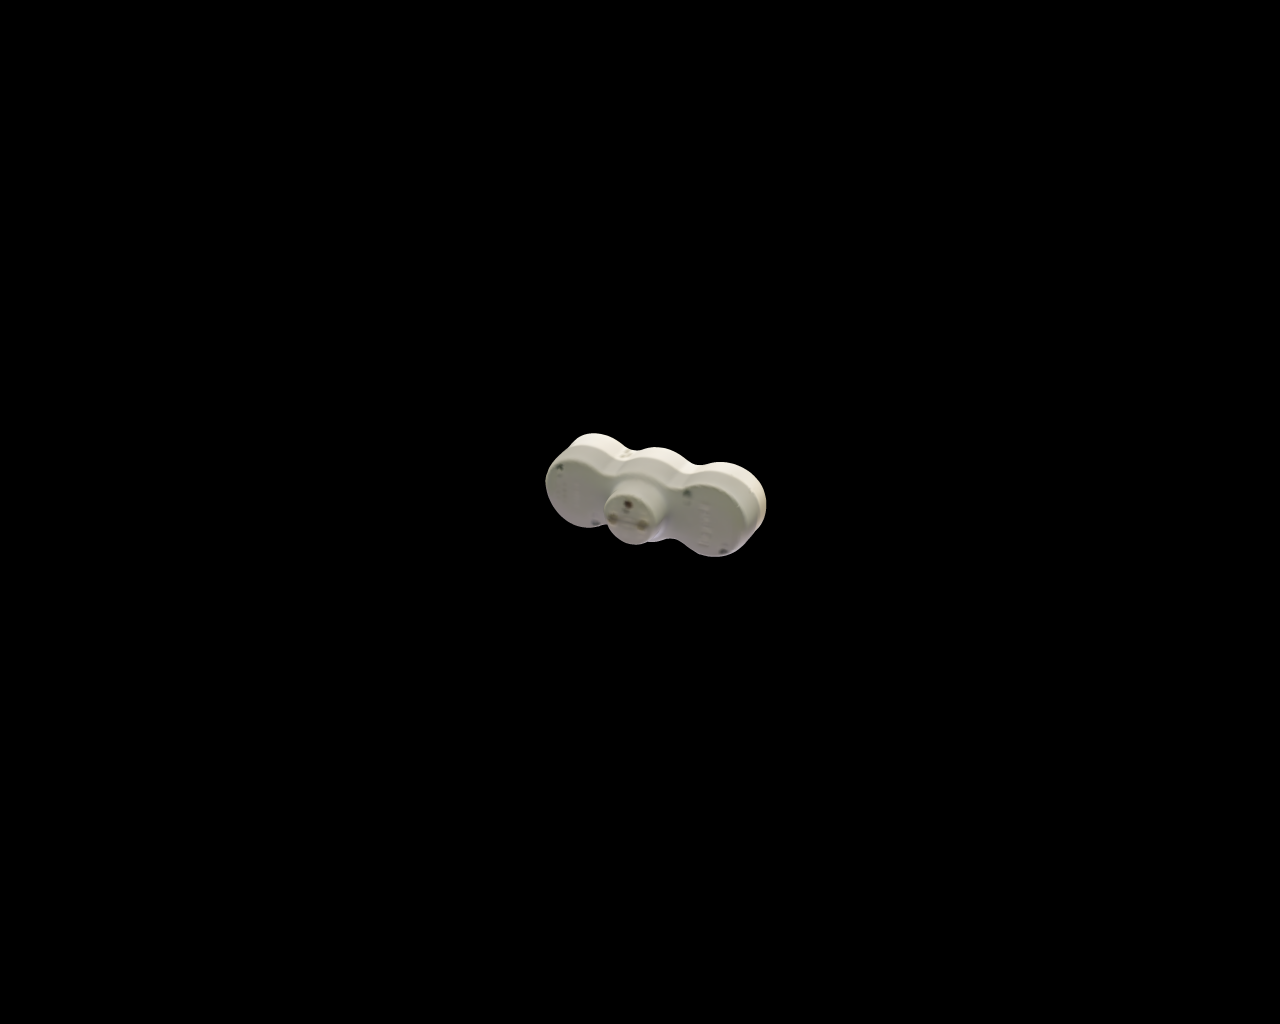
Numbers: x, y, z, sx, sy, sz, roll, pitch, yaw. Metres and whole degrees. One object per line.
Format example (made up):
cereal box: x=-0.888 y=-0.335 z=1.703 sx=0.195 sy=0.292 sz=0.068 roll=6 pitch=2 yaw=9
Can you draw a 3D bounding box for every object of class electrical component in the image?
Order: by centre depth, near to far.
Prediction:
electrical component: x=0.001 y=-0.003 z=0.650 sx=0.138 sy=0.052 sz=0.074 roll=13 pitch=32 yaw=22
